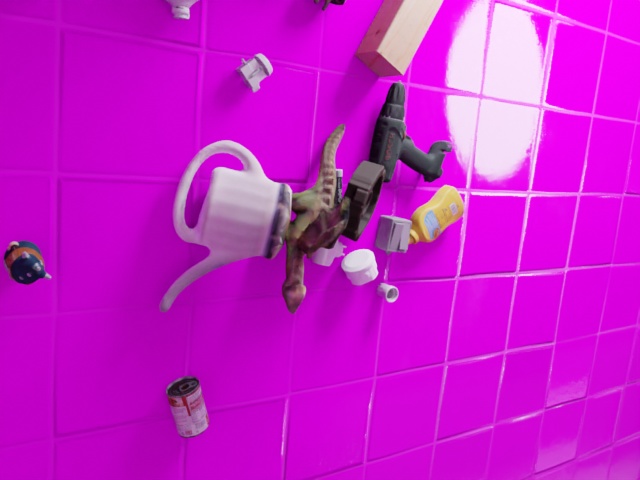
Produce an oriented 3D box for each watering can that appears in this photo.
[{"bbox_3d":[-0.178,-0.014,0.998,0.224,0.104,0.348,13,90,-10],"label":"watering can"}]

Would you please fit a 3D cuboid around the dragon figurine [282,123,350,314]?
[{"bbox_3d":[0.003,-0.052,1.041,0.121,0.244,0.410,23,90,-28],"label":"dragon figurine"}]
